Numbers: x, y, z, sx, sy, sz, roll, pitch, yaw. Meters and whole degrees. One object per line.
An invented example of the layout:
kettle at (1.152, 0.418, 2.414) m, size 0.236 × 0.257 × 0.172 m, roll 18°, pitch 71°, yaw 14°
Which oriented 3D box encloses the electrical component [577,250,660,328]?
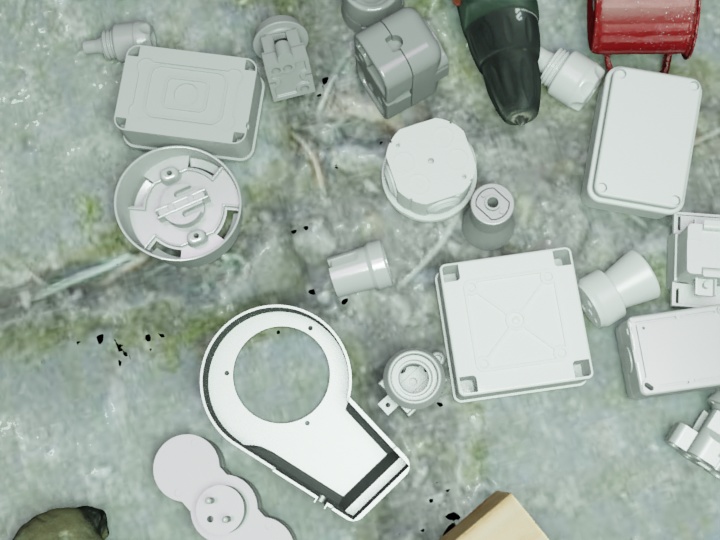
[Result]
electrical component at (0.208, 0.016, 0.871) m, size 0.055 × 0.045 × 0.045 m, roll -29°, pitch 79°, yaw -4°

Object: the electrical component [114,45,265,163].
electrical component at (-0.142, -0.138, 0.905) m, size 0.113 × 0.057 × 0.078 m, roll 8°, pitch 79°, yaw 3°

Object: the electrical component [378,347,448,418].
electrical component at (0.043, 0.088, 0.855) m, size 0.066 × 0.055 × 0.048 m, roll -42°, pitch 81°, yaw -7°

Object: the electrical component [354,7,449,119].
electrical component at (0.034, -0.172, 0.888) m, size 0.059 × 0.095 × 0.053 m, roll -30°, pitch 79°, yaw -4°

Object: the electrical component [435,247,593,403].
electrical component at (0.122, 0.044, 0.862) m, size 0.109 × 0.056 × 0.108 m, roll -8°, pitch 78°, yaw 0°

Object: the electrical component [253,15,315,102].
electrical component at (-0.064, -0.181, 0.912) m, size 0.048 × 0.066 × 0.055 m, roll -14°, pitch 59°, yaw -1°

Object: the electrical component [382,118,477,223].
electrical component at (0.058, -0.083, 0.892) m, size 0.080 × 0.051 × 0.080 m, roll 0°, pitch 79°, yaw 1°

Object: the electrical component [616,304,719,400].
electrical component at (0.257, 0.065, 0.852) m, size 0.096 × 0.061 × 0.061 m, roll -8°, pitch 78°, yaw 0°

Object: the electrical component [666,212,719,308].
electrical component at (0.316, -0.007, 0.864) m, size 0.121 × 0.063 × 0.078 m, roll 4°, pitch 78°, yaw 2°

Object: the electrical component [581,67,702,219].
electrical component at (0.230, -0.103, 0.882) m, size 0.078 × 0.057 × 0.113 m, roll 10°, pitch 86°, yaw 3°

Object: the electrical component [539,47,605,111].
electrical component at (0.172, -0.167, 0.910) m, size 0.062 × 0.043 × 0.043 m, roll 35°, pitch 81°, yaw 9°

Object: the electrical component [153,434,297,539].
electrical component at (-0.105, 0.184, 0.830) m, size 0.052 × 0.073 × 0.138 m, roll -43°, pitch 81°, yaw -7°

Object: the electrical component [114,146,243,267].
electrical component at (-0.146, -0.050, 0.884) m, size 0.099 × 0.064 × 0.099 m, roll 0°, pitch 78°, yaw 1°

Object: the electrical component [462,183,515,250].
electrical component at (0.106, -0.045, 0.876) m, size 0.044 × 0.065 × 0.044 m, roll -1°, pitch 76°, yaw 3°

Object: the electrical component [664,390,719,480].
electrical component at (0.288, 0.131, 0.840) m, size 0.078 × 0.058 × 0.057 m, roll 33°, pitch 84°, yaw 8°

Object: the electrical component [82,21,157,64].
electrical component at (-0.209, -0.196, 0.930) m, size 0.061 × 0.035 × 0.035 m, roll -6°, pitch 78°, yaw 3°

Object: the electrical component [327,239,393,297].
electrical component at (0.000, 0.000, 0.883) m, size 0.046 × 0.040 × 0.040 m, roll -16°, pitch 79°, yaw 4°

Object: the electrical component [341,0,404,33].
electrical component at (0.010, -0.236, 0.926) m, size 0.055 × 0.047 × 0.055 m, roll 0°, pitch 79°, yaw 1°
